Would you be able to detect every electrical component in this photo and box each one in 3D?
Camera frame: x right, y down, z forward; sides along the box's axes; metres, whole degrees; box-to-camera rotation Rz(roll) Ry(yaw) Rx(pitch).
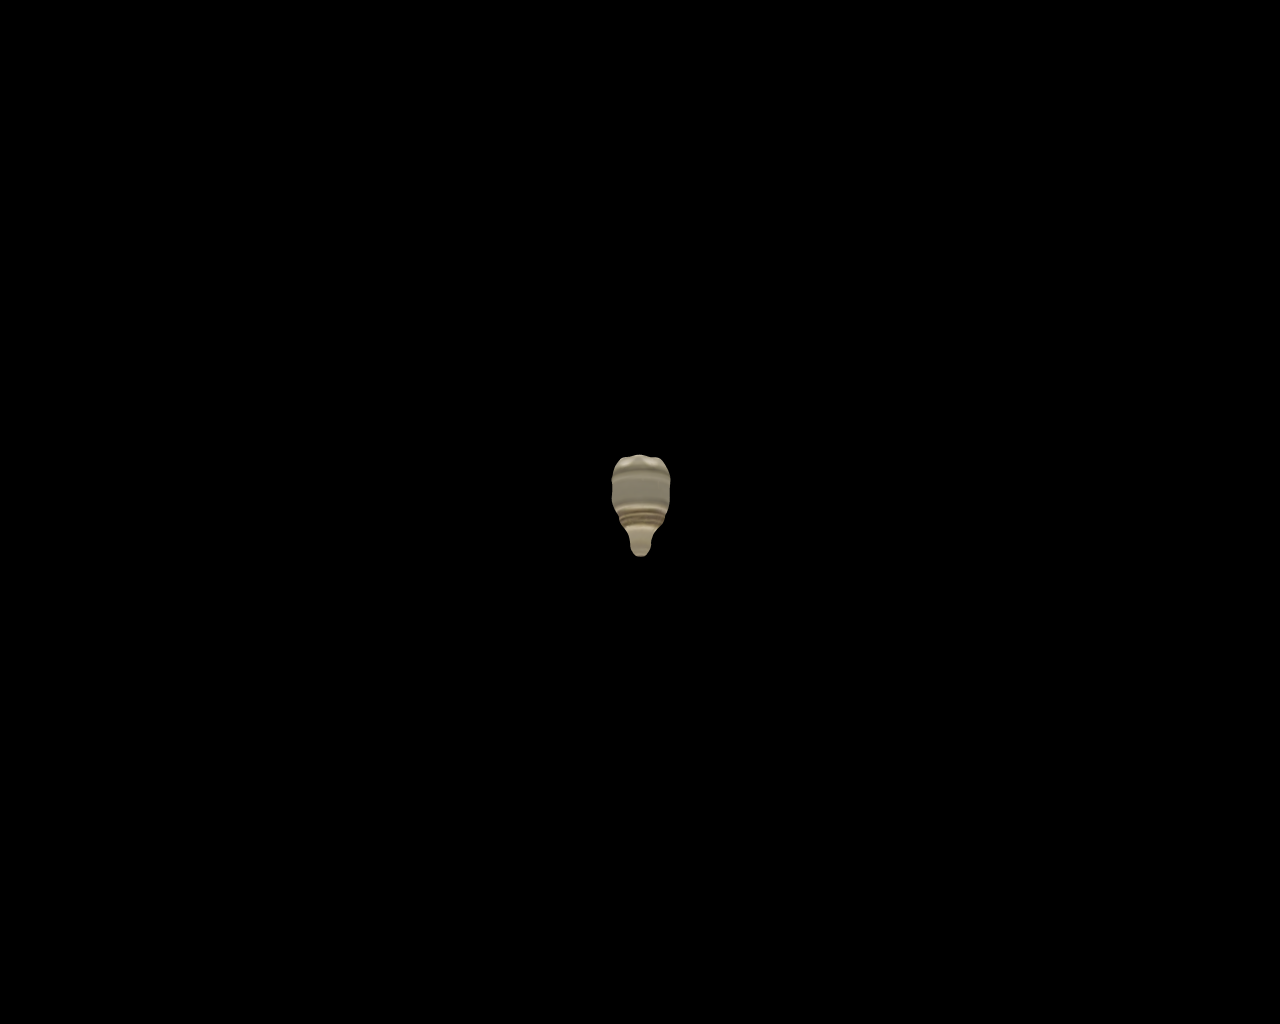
[{"bbox_3d":[0.001,-0.003,0.650,0.035,0.061,0.035,0,-14,0],"label":"electrical component"}]
